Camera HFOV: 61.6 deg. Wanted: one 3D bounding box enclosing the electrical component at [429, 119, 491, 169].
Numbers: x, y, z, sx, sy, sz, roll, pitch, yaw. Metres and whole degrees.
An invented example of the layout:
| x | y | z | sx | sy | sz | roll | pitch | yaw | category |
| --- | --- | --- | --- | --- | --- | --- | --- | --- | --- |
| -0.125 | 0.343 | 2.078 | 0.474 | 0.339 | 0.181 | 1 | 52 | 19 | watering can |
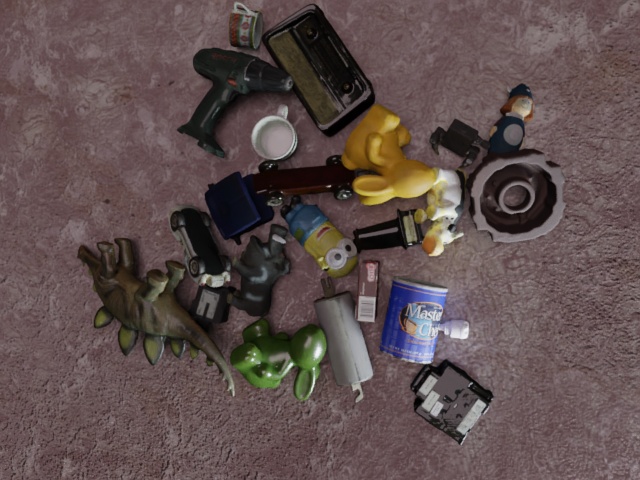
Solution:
| x | y | z | sx | sy | sz | roll | pitch | yaw | category |
| --- | --- | --- | --- | --- | --- | --- | --- | --- | --- |
| 0.260 | -0.181 | 1.015 | 0.102 | 0.078 | 0.045 | 34 | 71 | 3 | electrical component |

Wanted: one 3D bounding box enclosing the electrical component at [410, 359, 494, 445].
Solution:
| x | y | z | sx | sy | sz | roll | pitch | yaw | category |
| --- | --- | --- | --- | --- | --- | --- | --- | --- | --- |
| 0.241 | 0.295 | 1.014 | 0.134 | 0.058 | 0.115 | 37 | 93 | 8 | electrical component |

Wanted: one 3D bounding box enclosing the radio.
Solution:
| x | y | z | sx | sy | sz | roll | pitch | yaw | category |
| --- | --- | --- | --- | --- | --- | --- | --- | --- | --- |
| 0.001 | -0.331 | 1.051 | 0.131 | 0.073 | 0.229 | -33 | 85 | 8 | radio |

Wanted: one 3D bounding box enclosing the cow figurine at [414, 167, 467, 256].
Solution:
| x | y | z | sx | sy | sz | roll | pitch | yaw | category |
| --- | --- | --- | --- | --- | --- | --- | --- | --- | --- |
| 0.234 | -0.054 | 1.013 | 0.098 | 0.068 | 0.167 | 1 | 91 | -26 | cow figurine |

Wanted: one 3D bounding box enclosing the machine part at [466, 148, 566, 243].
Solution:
| x | y | z | sx | sy | sz | roll | pitch | yaw | category |
| --- | --- | --- | --- | --- | --- | --- | --- | --- | --- |
| 0.354 | -0.082 | 0.978 | 0.179 | 0.056 | 0.179 | 2 | 111 | 5 | machine part |

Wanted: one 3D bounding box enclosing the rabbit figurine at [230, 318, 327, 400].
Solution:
| x | y | z | sx | sy | sz | roll | pitch | yaw | category |
| --- | --- | --- | --- | --- | --- | --- | --- | --- | --- |
| -0.060 | 0.225 | 1.020 | 0.170 | 0.121 | 0.159 | -21 | 104 | 23 | rabbit figurine |

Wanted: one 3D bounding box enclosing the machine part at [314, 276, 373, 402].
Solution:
| x | y | z | sx | sy | sz | roll | pitch | yaw | category |
| --- | --- | --- | --- | --- | --- | --- | --- | --- | --- |
| 0.045 | 0.189 | 1.037 | 0.079 | 0.079 | 0.243 | -17 | 87 | 8 | machine part |

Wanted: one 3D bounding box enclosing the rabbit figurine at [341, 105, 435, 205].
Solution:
| x | y | z | sx | sy | sz | roll | pitch | yaw | category |
| --- | --- | --- | --- | --- | --- | --- | --- | --- | --- |
| 0.125 | -0.137 | 0.977 | 0.162 | 0.121 | 0.173 | -44 | 68 | -3 | rabbit figurine |

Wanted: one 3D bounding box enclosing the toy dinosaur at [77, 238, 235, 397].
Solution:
| x | y | z | sx | sy | sz | roll | pitch | yaw | category |
| --- | --- | --- | --- | --- | --- | --- | --- | --- | --- |
| -0.336 | 0.135 | 1.068 | 0.472 | 0.105 | 0.198 | 27 | 110 | 24 | toy dinosaur |

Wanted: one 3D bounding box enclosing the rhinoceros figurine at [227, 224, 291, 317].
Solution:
| x | y | z | sx | sy | sz | roll | pitch | yaw | category |
| --- | --- | --- | --- | --- | --- | --- | --- | --- | --- |
| -0.116 | 0.059 | 1.065 | 0.112 | 0.073 | 0.190 | 16 | 92 | 10 | rhinoceros figurine |

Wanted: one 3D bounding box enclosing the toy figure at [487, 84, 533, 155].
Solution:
| x | y | z | sx | sy | sz | roll | pitch | yaw | category |
| --- | --- | --- | --- | --- | --- | --- | --- | --- | --- |
| 0.362 | -0.220 | 1.004 | 0.058 | 0.064 | 0.154 | 23 | 94 | 53 | toy figure |

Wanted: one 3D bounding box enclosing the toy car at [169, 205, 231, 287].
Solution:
| x | y | z | sx | sy | sz | roll | pitch | yaw | category |
| --- | --- | --- | --- | --- | --- | --- | --- | --- | --- |
| -0.238 | 0.010 | 1.056 | 0.056 | 0.073 | 0.202 | -52 | 56 | 36 | toy car |

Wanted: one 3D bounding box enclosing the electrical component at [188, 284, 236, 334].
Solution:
| x | y | z | sx | sy | sz | roll | pitch | yaw | category |
| --- | --- | --- | --- | --- | --- | --- | --- | --- | --- |
| -0.224 | 0.145 | 1.093 | 0.075 | 0.048 | 0.119 | 13 | 92 | 10 | electrical component |

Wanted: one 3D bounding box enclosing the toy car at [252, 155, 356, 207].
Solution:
| x | y | z | sx | sy | sz | roll | pitch | yaw | category |
| --- | --- | --- | --- | --- | --- | --- | --- | --- | --- |
| -0.029 | -0.112 | 1.034 | 0.202 | 0.053 | 0.089 | -9 | 69 | -14 | toy car |

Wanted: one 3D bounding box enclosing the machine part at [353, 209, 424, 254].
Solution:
| x | y | z | sx | sy | sz | roll | pitch | yaw | category |
| --- | --- | --- | --- | --- | --- | --- | --- | --- | --- |
| 0.131 | -0.013 | 1.047 | 0.139 | 0.039 | 0.084 | -15 | 95 | 6 | machine part |

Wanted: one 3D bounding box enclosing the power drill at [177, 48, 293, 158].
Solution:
| x | y | z | sx | sy | sz | roll | pitch | yaw | category |
| --- | --- | --- | --- | --- | --- | --- | --- | --- | --- |
| -0.182 | -0.270 | 1.056 | 0.232 | 0.086 | 0.207 | 33 | 104 | 25 | power drill |

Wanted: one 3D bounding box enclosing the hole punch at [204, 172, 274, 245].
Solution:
| x | y | z | sx | sy | sz | roll | pitch | yaw | category |
| --- | --- | --- | --- | --- | --- | --- | --- | --- | --- |
| -0.169 | -0.068 | 1.070 | 0.116 | 0.092 | 0.142 | -26 | 89 | 11 | hole punch |

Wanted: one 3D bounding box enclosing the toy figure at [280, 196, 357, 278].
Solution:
| x | y | z | sx | sy | sz | roll | pitch | yaw | category |
| --- | --- | --- | --- | --- | --- | --- | --- | --- | --- |
| 0.001 | -0.006 | 1.045 | 0.180 | 0.089 | 0.082 | 44 | 93 | 15 | toy figure |

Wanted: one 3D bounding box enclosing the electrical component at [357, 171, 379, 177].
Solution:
| x | y | z | sx | sy | sz | roll | pitch | yaw | category |
| --- | --- | --- | --- | --- | --- | --- | --- | --- | --- |
| 0.122 | -0.118 | 1.056 | 0.094 | 0.021 | 0.063 | -10 | 86 | 11 | electrical component |
